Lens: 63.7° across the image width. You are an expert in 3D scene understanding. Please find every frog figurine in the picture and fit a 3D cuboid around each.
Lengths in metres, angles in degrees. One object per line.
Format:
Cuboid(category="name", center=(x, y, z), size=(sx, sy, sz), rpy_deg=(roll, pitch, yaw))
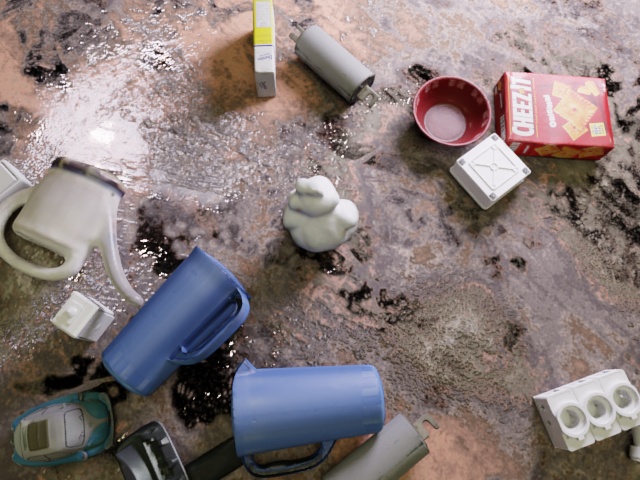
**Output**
Cuboid(category="frog figurine", center=(0.003, -0.047, 0.924), size=(0.137, 0.157, 0.124), rpy_deg=(6, 74, 0))

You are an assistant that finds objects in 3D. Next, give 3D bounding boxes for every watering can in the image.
Cuboid(category="watering can", center=(-0.421, -0.024, 0.919), size=(0.349, 0.102, 0.227), rpy_deg=(19, 72, 13))
